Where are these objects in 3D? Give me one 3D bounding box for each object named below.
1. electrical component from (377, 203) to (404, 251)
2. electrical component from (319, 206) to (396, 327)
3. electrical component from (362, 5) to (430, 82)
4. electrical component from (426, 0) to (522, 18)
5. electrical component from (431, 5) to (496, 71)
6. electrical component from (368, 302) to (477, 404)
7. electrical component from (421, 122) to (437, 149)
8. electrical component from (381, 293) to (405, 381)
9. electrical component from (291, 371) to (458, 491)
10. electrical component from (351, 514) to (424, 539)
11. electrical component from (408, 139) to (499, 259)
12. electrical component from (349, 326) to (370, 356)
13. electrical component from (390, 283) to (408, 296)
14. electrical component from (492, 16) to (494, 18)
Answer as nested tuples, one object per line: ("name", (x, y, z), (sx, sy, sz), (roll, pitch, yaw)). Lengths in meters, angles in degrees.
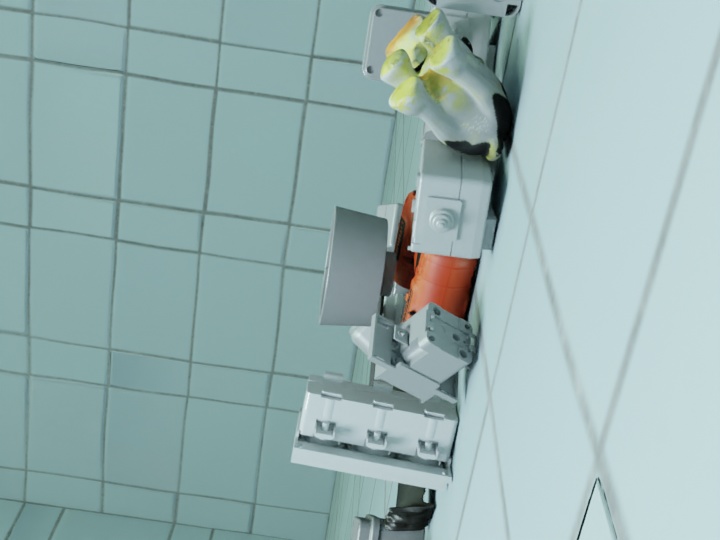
("electrical component", (0.062, -0.042, 1.133), (0.077, 0.066, 0.047), (-1, 79, 59))
("electrical component", (0.000, 0.000, 0.969), (0.108, 0.060, 0.108), (-172, 90, -86))
("electrical component", (0.063, -0.233, 1.139), (0.057, 0.113, 0.078), (-73, -8, -80))
("electrical component", (0.092, -0.258, 0.829), (0.057, 0.078, 0.113), (-92, 10, -67))
("electrical component", (0.088, -0.196, 0.960), (0.096, 0.061, 0.061), (110, 168, -82))
("electrical component", (0.048, 0.059, 0.796), (0.064, 0.081, 0.042), (-42, 30, 38))
("electrical component", (0.082, -0.135, 0.916), (0.078, 0.058, 0.057), (104, 171, -75))
("electrical component", (0.045, 0.085, 1.054), (0.113, 0.057, 0.078), (-83, 3, -53))
("electrical component", (0.012, 0.125, 0.844), (0.078, 0.121, 0.063), (-88, 10, -75))
("electrical component", (0.020, 0.265, 0.978), (0.113, 0.057, 0.078), (106, 172, -78))
("electrical component", (0.070, -0.051, 0.795), (0.096, 0.061, 0.061), (-80, -4, -63))
("electrical component", (0.028, 0.068, 1.173), (0.053, 0.059, 0.095), (-48, -7, 7))
("electrical component", (0.058, 0.020, 1.122), (0.055, 0.047, 0.055), (-171, 90, -88))
("electrical component", (0.090, -0.259, 0.964), (0.083, 0.076, 0.047), (-101, 20, -86))
